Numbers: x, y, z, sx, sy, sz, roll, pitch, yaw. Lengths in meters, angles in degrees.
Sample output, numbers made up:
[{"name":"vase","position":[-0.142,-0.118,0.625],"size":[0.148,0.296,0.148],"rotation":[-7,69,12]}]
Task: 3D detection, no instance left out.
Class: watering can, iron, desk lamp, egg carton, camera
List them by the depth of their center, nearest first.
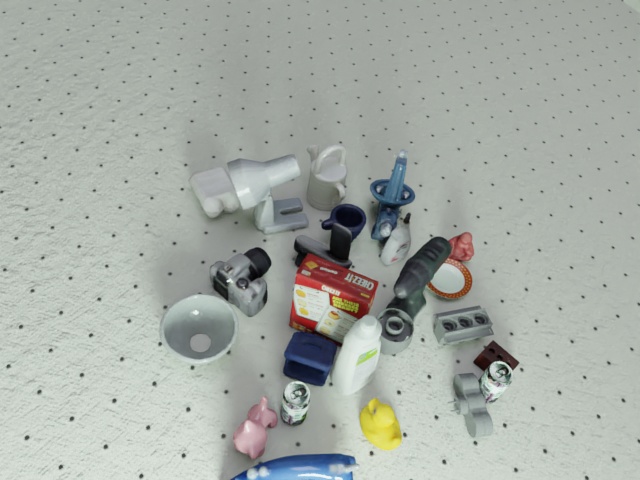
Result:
[{"name":"iron","position":[-0.052,0.435,1.043],"size":[0.258,0.141,0.118],"rotation":[1,51,-8]},{"name":"camera","position":[-0.167,0.080,1.335],"size":[0.143,0.101,0.137],"rotation":[37,55,20]},{"name":"desk lamp","position":[-0.128,-0.122,1.430],"size":[0.203,0.213,0.117],"rotation":[-11,54,-16]},{"name":"egg carton","position":[-0.275,-0.128,1.506],"size":[0.107,0.069,0.150],"rotation":[-20,57,-23]},{"name":"watering can","position":[0.016,-0.182,1.513],"size":[0.172,0.194,0.101],"rotation":[35,55,19]}]

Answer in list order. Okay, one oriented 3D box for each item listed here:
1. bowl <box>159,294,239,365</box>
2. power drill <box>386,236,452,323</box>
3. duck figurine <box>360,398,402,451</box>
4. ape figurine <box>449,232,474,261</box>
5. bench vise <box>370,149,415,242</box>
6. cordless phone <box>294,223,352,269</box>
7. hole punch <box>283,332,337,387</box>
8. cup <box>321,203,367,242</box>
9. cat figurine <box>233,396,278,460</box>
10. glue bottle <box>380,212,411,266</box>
[{"name":"bowl","position":[-0.259,0.204,1.239],"size":[0.167,0.075,0.167],"rotation":[4,51,-5]},{"name":"power drill","position":[0.218,0.101,1.309],"size":[0.075,0.208,0.230],"rotation":[32,54,16]},{"name":"duck figurine","position":[0.129,0.368,1.160],"size":[0.078,0.086,0.104],"rotation":[-24,59,-25]},{"name":"ape figurine","position":[0.364,0.014,1.476],"size":[0.077,0.092,0.076],"rotation":[32,54,17]},{"name":"bench vise","position":[0.196,-0.109,1.466],"size":[0.121,0.220,0.207],"rotation":[-1,52,-9]},{"name":"cordless phone","position":[0.013,0.005,1.369],"size":[0.147,0.185,0.094],"rotation":[26,53,13]},{"name":"hole punch","position":[-0.022,0.244,1.233],"size":[0.108,0.091,0.101],"rotation":[16,51,5]},{"name":"cup","position":[0.055,-0.028,1.460],"size":[0.118,0.095,0.091],"rotation":[-14,55,-19]},{"name":"cat figurine","position":[-0.126,0.363,1.104],"size":[0.067,0.118,0.128],"rotation":[17,51,6]},{"name":"glue bottle","position":[0.199,-0.008,1.415],"size":[0.078,0.173,0.037],"rotation":[-29,61,-27]}]
